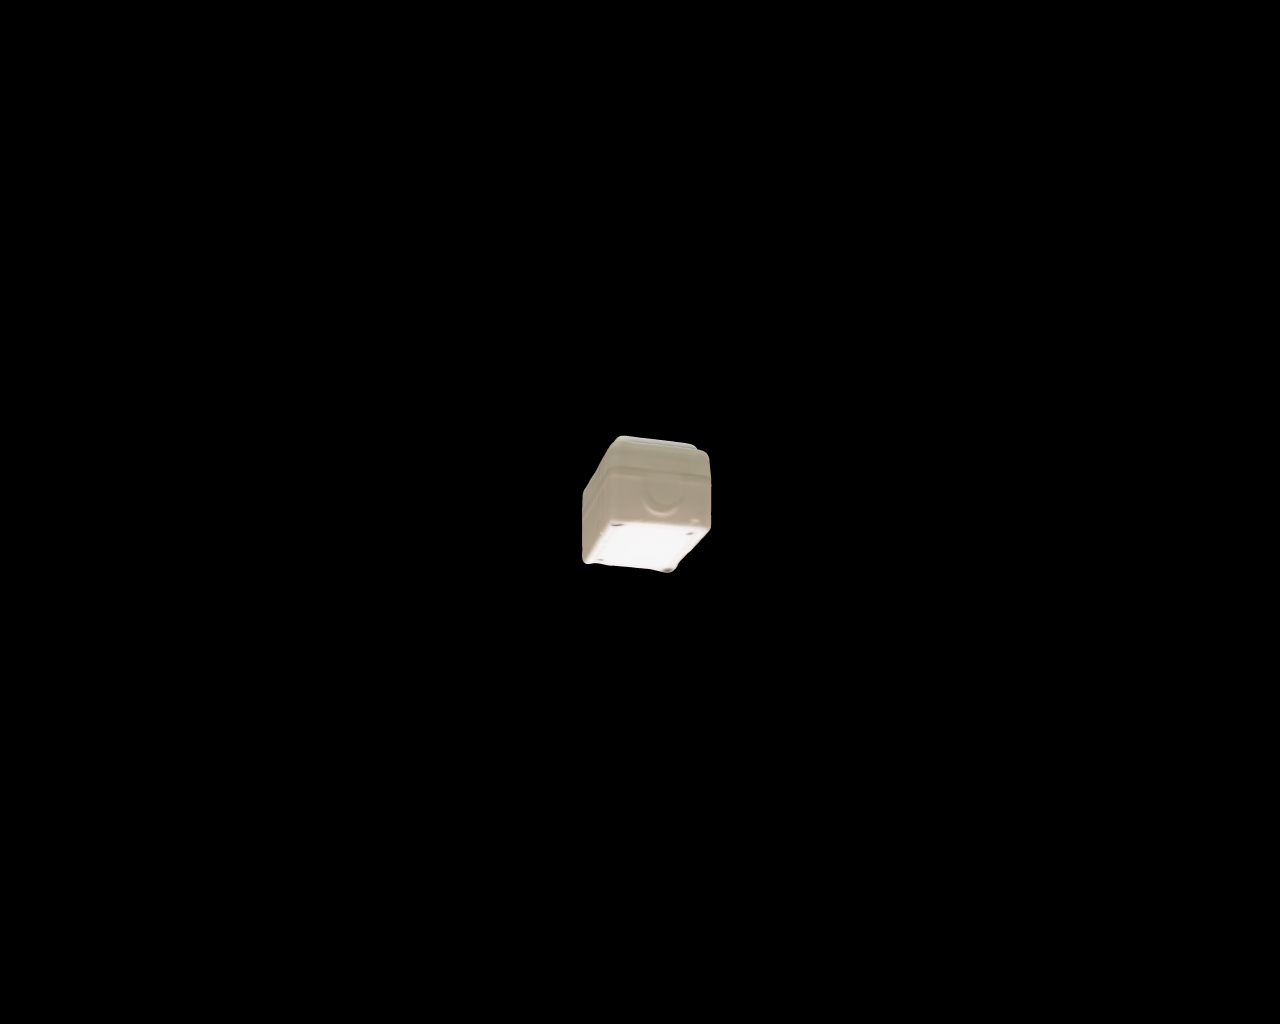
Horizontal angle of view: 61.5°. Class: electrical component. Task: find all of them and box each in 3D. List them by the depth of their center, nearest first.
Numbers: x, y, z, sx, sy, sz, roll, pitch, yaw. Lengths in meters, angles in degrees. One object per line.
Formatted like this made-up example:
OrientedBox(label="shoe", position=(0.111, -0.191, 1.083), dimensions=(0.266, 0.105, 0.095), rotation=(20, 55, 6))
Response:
OrientedBox(label="electrical component", position=(0.001, -0.003, 0.650), dimensions=(0.062, 0.061, 0.096), rotation=(6, -23, -14))
